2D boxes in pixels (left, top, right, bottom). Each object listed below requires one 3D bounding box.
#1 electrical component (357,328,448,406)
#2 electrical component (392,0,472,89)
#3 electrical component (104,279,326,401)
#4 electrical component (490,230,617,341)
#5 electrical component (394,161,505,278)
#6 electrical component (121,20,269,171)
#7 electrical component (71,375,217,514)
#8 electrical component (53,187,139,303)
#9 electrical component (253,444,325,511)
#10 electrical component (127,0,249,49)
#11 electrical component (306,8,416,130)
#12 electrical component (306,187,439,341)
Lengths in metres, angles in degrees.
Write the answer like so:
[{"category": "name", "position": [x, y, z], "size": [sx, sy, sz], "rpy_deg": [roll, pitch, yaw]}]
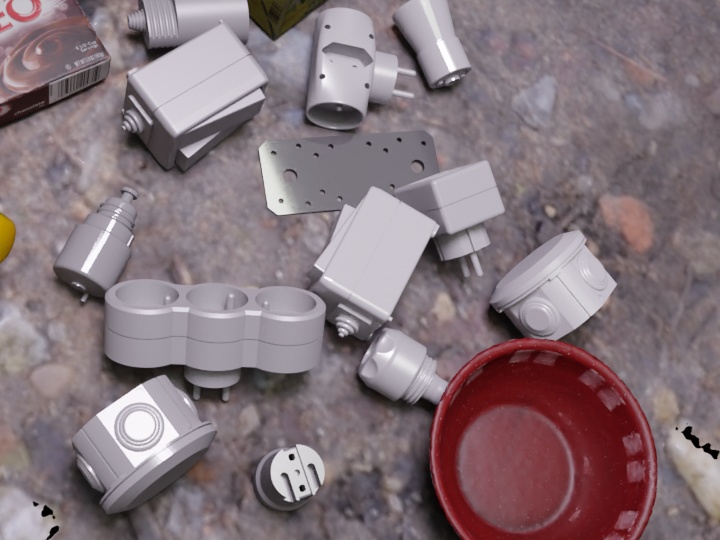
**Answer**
[{"category": "electrical component", "position": [0.033, 0.070, 0.725], "size": [0.062, 0.043, 0.043], "rpy_deg": [32, 67, -5]}, {"category": "electrical component", "position": [0.057, -0.171, 0.812], "size": [0.044, 0.044, 0.065], "rpy_deg": [-22, 85, -21]}, {"category": "electrical component", "position": [-0.094, 0.051, 0.690], "size": [0.138, 0.052, 0.073], "rpy_deg": [3, 112, -9]}, {"category": "electrical component", "position": [0.135, 0.013, 0.754], "size": [0.080, 0.080, 0.051], "rpy_deg": [-41, 92, -23]}, {"category": "electrical component", "position": [0.068, -0.031, 0.757], "size": [0.047, 0.066, 0.076], "rpy_deg": [-22, 96, -21]}, {"category": "electrical component", "position": [-0.116, -0.112, 0.730], "size": [0.096, 0.061, 0.061], "rpy_deg": [-36, 85, -23]}, {"category": "electrical component", "position": [-0.131, 0.105, 0.648], "size": [0.080, 0.080, 0.051], "rpy_deg": [-35, 80, -23]}, {"category": "electrical component", "position": [-0.167, -0.019, 0.698], "size": [0.040, 0.040, 0.078], "rpy_deg": [26, 68, -7]}, {"category": "electrical component", "position": [-0.044, 0.131, 0.682], "size": [0.040, 0.046, 0.040], "rpy_deg": [5, 72, -15]}, {"category": "electrical component", "position": [-0.123, -0.178, 0.760], "size": [0.081, 0.043, 0.043], "rpy_deg": [-8, 75, -18]}, {"category": "electrical component", "position": [0.003, -0.143, 0.785], "size": [0.079, 0.043, 0.077], "rpy_deg": [10, 70, -14]}, {"category": "electrical component", "position": [0.000, 0.000, 0.728], "size": [0.061, 0.061, 0.096], "rpy_deg": [30, 67, -5]}]
